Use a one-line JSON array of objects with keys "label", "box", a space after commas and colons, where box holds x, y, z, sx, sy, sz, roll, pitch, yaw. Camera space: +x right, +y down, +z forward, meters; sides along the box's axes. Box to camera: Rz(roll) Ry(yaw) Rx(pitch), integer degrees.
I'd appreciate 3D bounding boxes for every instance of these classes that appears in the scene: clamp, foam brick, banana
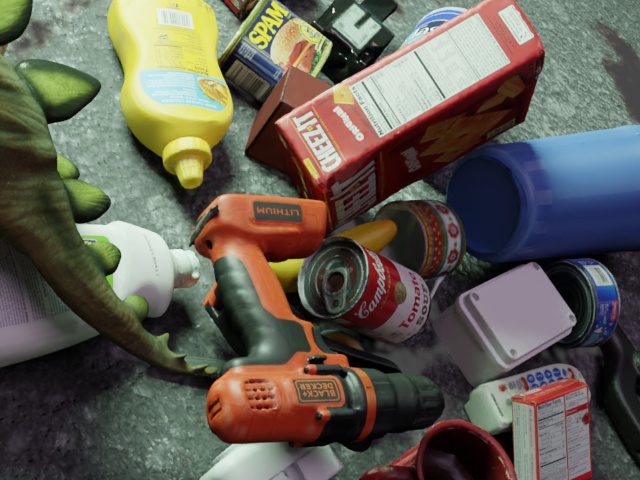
[{"label": "clamp", "box": [0.319, 0.125, 1.051, 0.164, 0.036, 0.210, 11, 55, -28]}, {"label": "foam brick", "box": [-0.025, -0.107, 0.959, 0.051, 0.078, 0.053, 26, 48, -14]}, {"label": "banana", "box": [-0.017, 0.014, 0.886, 0.197, 0.070, 0.037, -2, 46, -42]}, {"label": "clamp", "box": [-0.016, 0.092, 0.815, 0.171, 0.039, 0.120, 29, 19, -4]}]

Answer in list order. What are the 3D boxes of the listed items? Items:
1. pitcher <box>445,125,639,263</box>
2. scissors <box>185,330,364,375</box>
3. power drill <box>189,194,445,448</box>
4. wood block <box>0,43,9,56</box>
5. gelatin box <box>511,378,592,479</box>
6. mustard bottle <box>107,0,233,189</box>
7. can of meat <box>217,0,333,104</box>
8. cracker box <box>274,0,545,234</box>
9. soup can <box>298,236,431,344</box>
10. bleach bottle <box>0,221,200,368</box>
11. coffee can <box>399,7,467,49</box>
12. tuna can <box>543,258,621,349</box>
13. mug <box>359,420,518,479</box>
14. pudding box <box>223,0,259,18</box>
[{"label": "pitcher", "box": [0.233, -0.047, 1.051, 0.242, 0.149, 0.145, -7, 75, -39]}, {"label": "scissors", "box": [-0.037, 0.093, 0.853, 0.201, 0.016, 0.096, 25, 47, -17]}, {"label": "power drill", "box": [-0.008, 0.058, 0.765, 0.184, 0.057, 0.188, 4, 52, -33]}, {"label": "wood block", "box": [-0.343, -0.151, 0.771, 0.205, 0.091, 0.090, -17, 70, -40]}, {"label": "gelatin box", "box": [0.199, 0.170, 0.918, 0.073, 0.030, 0.089, -10, 99, -38]}, {"label": "mustard bottle", "box": [-0.125, -0.128, 0.921, 0.096, 0.058, 0.191, 4, 57, -30]}, {"label": "can of meat", "box": [-0.043, -0.175, 1.011, 0.084, 0.058, 0.102, 36, 46, -10]}, {"label": "cracker box", "box": [0.077, -0.099, 0.897, 0.213, 0.164, 0.072, -31, 76, -3]}, {"label": "soup can", "box": [0.038, 0.043, 0.879, 0.102, 0.069, 0.068, 26, 43, -50]}, {"label": "bleach bottle", "box": [-0.193, 0.040, 0.754, 0.250, 0.068, 0.102, -6, 74, -41]}, {"label": "coffee can", "box": [0.115, -0.157, 1.070, 0.103, 0.103, 0.140, 40, 46, -4]}, {"label": "tuna can", "box": [0.242, 0.060, 1.012, 0.033, 0.086, 0.086, -1, 60, -32]}, {"label": "mug", "box": [0.081, 0.194, 0.814, 0.117, 0.082, 0.093, 13, 53, -26]}, {"label": "pudding box", "box": [-0.069, -0.282, 1.080, 0.090, 0.039, 0.113, 48, 46, 5]}]
